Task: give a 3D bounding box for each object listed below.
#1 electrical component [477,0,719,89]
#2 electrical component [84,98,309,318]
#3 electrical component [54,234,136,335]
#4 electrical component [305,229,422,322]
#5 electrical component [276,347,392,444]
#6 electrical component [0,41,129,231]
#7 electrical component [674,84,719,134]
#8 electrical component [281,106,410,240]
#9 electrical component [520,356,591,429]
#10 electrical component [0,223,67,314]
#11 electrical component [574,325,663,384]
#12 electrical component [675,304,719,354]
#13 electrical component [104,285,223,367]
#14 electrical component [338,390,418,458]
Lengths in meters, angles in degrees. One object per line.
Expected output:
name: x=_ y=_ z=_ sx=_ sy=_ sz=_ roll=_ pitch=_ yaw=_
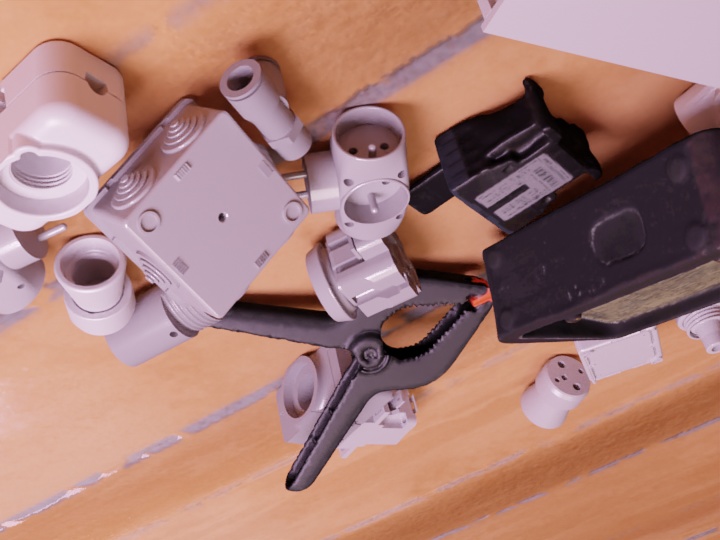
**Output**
electrical component: x=0.159 y=-0.161 z=0.545 sx=0.186 sy=0.060 sz=0.105 roll=7 pitch=141 yaw=-27
electrical component: x=-0.087 y=-0.033 z=0.598 sx=0.099 sy=0.048 sz=0.099 roll=-51 pitch=126 yaw=-15
electrical component: x=-0.169 y=0.011 z=0.692 sx=0.045 sy=0.045 sz=0.055 roll=-8 pitch=146 yaw=-8
electrical component: x=0.000 y=0.000 z=0.724 sx=0.057 sy=0.058 sz=0.078 roll=-25 pitch=144 yaw=12
electrical component: x=-0.026 y=0.099 z=0.862 sx=0.056 sy=0.050 sz=0.089 roll=13 pitch=138 yaw=-34
electrical component: x=-0.169 y=-0.066 z=0.570 sx=0.095 sy=0.059 sz=0.054 roll=-34 pitch=141 yaw=27
electrical component: x=0.231 y=-0.102 z=0.642 sx=0.043 sy=0.079 sz=0.077 roll=44 pitch=125 yaw=-7
electrical component: x=-0.012 y=-0.055 z=0.652 sx=0.079 sy=0.044 sz=0.077 roll=-9 pitch=145 yaw=-6
electrical component: x=0.172 y=0.107 z=0.945 sx=0.045 sy=0.045 sz=0.055 roll=1 pitch=143 yaw=-20
electrical component: x=-0.214 y=-0.016 z=0.640 sx=0.079 sy=0.043 sz=0.077 roll=-23 pitch=144 yaw=13
electrical component: x=0.201 y=0.045 z=0.858 sx=0.062 sy=0.061 sz=0.096 roll=-20 pitch=153 yaw=10
electrical component: x=0.276 y=0.037 z=0.865 sx=0.048 sy=0.062 sz=0.048 roll=-9 pitch=145 yaw=-6
electrical component: x=-0.130 y=0.030 z=0.734 sx=0.081 sy=0.043 sz=0.043 roll=-27 pitch=143 yaw=19
electrical component: x=0.010 y=0.124 z=0.917 sx=0.064 sy=0.042 sz=0.081 roll=7 pitch=141 yaw=-30
